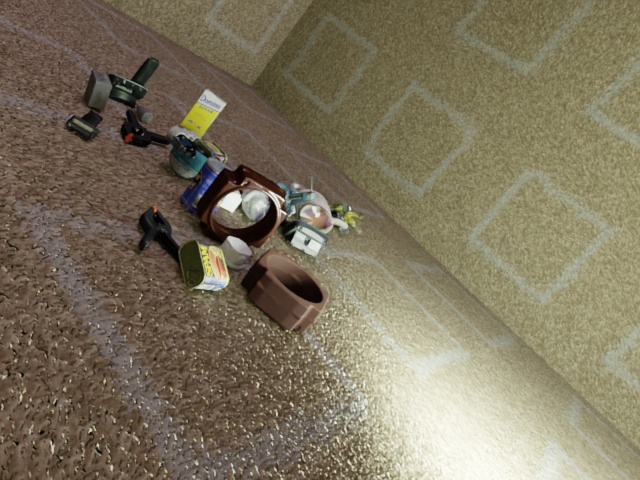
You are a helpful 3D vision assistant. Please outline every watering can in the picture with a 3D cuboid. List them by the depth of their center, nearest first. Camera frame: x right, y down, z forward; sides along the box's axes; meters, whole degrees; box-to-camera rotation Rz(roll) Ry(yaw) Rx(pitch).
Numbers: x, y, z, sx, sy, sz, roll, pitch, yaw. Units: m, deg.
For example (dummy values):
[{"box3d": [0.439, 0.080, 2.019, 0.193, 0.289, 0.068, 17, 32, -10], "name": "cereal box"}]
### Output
[{"box3d": [0.006, -0.104, 2.066, 0.344, 0.103, 0.229, 37, 21, -25], "name": "watering can"}]

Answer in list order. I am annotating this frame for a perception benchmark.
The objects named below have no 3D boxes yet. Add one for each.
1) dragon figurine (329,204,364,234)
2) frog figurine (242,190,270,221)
[{"box3d": [0.043, -0.130, 2.316, 0.407, 0.122, 0.244, 30, 0, -23], "name": "dragon figurine"}, {"box3d": [-0.215, -0.141, 1.639, 0.160, 0.122, 0.138, 45, 11, 4], "name": "frog figurine"}]
